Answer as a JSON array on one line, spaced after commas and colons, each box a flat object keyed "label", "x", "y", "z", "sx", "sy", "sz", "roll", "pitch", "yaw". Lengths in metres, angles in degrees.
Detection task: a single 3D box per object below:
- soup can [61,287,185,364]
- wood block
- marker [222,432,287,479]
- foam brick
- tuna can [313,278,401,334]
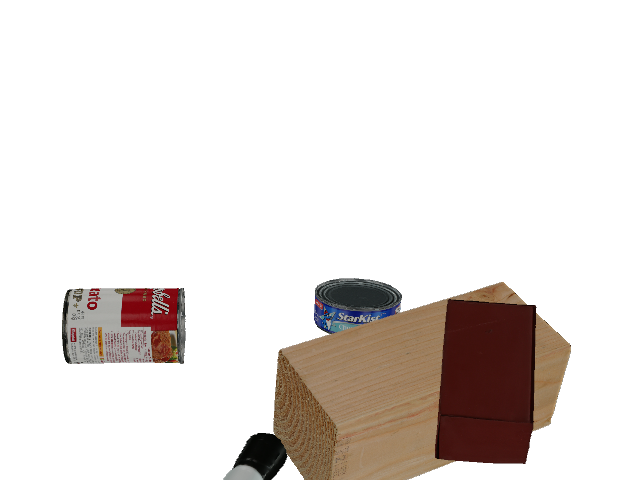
[{"label": "soup can", "x": -0.172, "y": 0.076, "z": 0.945, "sx": 0.102, "sy": 0.068, "sz": 0.068, "roll": 0, "pitch": 0, "yaw": -4}, {"label": "wood block", "x": 0.076, "y": 0.115, "z": 0.820, "sx": 0.205, "sy": 0.090, "sz": 0.091, "roll": -15, "pitch": 39, "yaw": -26}, {"label": "marker", "x": -0.041, "y": 0.112, "z": 0.414, "sx": 0.020, "sy": 0.020, "sz": 0.121, "roll": 0, "pitch": 23, "yaw": 21}, {"label": "foam brick", "x": 0.093, "y": 0.080, "z": 0.602, "sx": 0.051, "sy": 0.078, "sz": 0.053, "roll": 5, "pitch": -36, "yaw": 7}, {"label": "tuna can", "x": 0.036, "y": 0.067, "z": 1.050, "sx": 0.086, "sy": 0.034, "sz": 0.086, "roll": 3, "pitch": 17, "yaw": -1}]
